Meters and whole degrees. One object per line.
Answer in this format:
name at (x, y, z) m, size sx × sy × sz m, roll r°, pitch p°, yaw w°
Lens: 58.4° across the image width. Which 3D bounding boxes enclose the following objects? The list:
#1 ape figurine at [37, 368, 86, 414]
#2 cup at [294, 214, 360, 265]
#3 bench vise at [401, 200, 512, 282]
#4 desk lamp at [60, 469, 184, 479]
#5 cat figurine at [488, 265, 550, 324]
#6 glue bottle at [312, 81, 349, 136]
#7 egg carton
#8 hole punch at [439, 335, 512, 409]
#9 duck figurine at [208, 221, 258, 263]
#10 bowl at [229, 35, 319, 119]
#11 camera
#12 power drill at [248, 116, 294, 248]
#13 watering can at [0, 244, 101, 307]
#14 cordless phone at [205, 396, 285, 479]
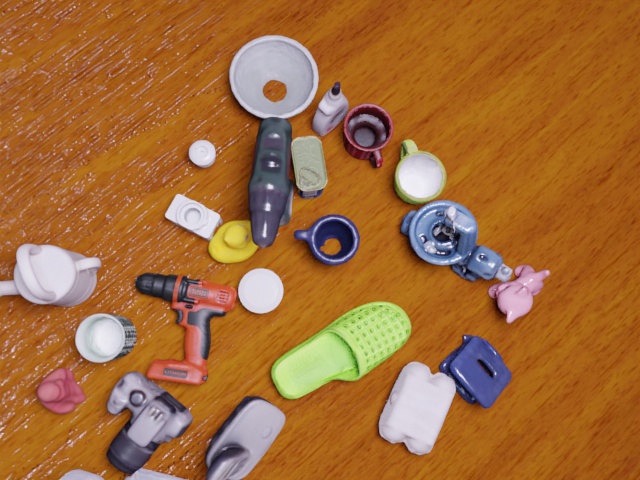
ape figurine at (-0.453, 0.260, 0.983) m, size 0.076 × 0.092 × 0.078 m, roll 8°, pitch 81°, yaw -2°
cup at (0.010, 0.004, 1.051) m, size 0.118 × 0.095 × 0.092 m, roll 7°, pitch 81°, yaw -3°
bench vise at (0.256, -0.007, 1.006) m, size 0.207 × 0.219 × 0.121 m, roll 15°, pitch 81°, yaw -1°
desk lamp at (-0.310, 0.433, 0.906) m, size 0.203 × 0.213 × 0.118 m, roll 13°, pitch 81°, yaw -2°
cat figurine at (0.368, 0.096, 1.050) m, size 0.128 × 0.117 × 0.067 m, roll -37°, pitch 85°, yaw -8°
glue bottle at (0.023, -0.249, 1.050) m, size 0.037 × 0.173 × 0.078 m, roll 42°, pitch 81°, yaw 3°
egg carton at (0.174, 0.301, 1.031) m, size 0.107 × 0.069 × 0.150 m, roll 24°, pitch 81°, yaw 0°
hole punch at (0.286, 0.235, 1.037) m, size 0.101 × 0.091 × 0.108 m, roll -41°, pitch 86°, yaw -8°
duck figurine at (-0.156, -0.001, 1.045) m, size 0.104 × 0.086 × 0.077 m, roll -28°, pitch 84°, yaw -7°
bowl at (-0.087, -0.300, 1.100) m, size 0.167 × 0.074 × 0.167 m, roll 1°, pitch 81°, yaw -4°
camera at (-0.313, 0.318, 0.980) m, size 0.143 × 0.100 × 0.137 m, roll 38°, pitch 81°, yaw 2°
power drill at (-0.085, -0.087, 1.001) m, size 0.075 × 0.208 × 0.230 m, roll 4°, pitch 81°, yaw -3°
watering can at (-0.462, 0.063, 0.960) m, size 0.173 × 0.194 × 0.101 m, roll -39°, pitch 85°, yaw -8°
cordless phone at (-0.127, 0.337, 0.947) m, size 0.094 × 0.185 × 0.148 m, roll 35°, pitch 81°, yaw 2°
